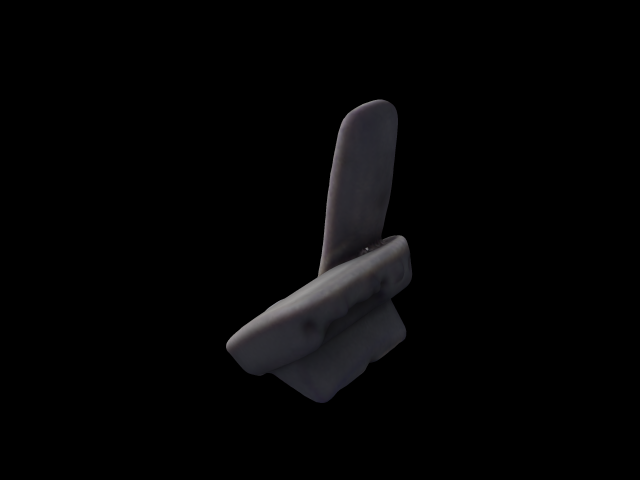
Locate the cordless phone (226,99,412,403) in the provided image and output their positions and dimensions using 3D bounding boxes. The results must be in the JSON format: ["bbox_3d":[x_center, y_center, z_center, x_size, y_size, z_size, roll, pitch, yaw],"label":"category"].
[{"bbox_3d":[0.004,0.001,0.400,0.093,0.185,0.148,18,32,32],"label":"cordless phone"}]
